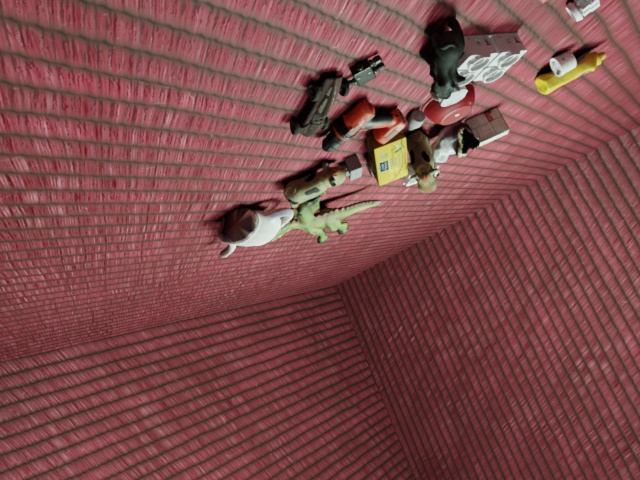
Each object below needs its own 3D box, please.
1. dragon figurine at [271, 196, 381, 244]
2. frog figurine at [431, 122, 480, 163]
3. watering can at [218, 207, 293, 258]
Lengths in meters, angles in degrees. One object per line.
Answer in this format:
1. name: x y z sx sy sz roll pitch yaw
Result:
1. dragon figurine: 0.006 -0.093 1.838 0.408 0.124 0.240 -27 -22 11
2. frog figurine: 0.398 -0.306 1.622 0.159 0.121 0.140 2 46 51
3. watering can: -0.247 -0.018 1.675 0.344 0.105 0.224 -29 -15 23
